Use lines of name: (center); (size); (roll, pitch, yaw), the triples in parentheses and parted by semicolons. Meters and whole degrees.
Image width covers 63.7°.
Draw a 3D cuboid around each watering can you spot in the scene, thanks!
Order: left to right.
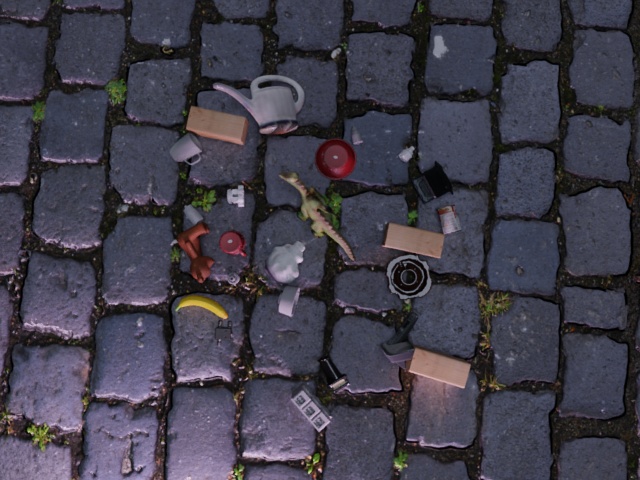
watering can: (-0.208, -0.494, 1.894); (0.349, 0.103, 0.225); (-12, 87, -25)

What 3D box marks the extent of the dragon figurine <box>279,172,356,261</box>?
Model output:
dragon figurine: (0.006, -0.092, 1.830); (0.123, 0.241, 0.411); (-43, 86, -6)

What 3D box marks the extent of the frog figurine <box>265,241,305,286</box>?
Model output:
frog figurine: (-0.117, 0.077, 1.875); (0.159, 0.122, 0.139); (-39, 68, 9)
